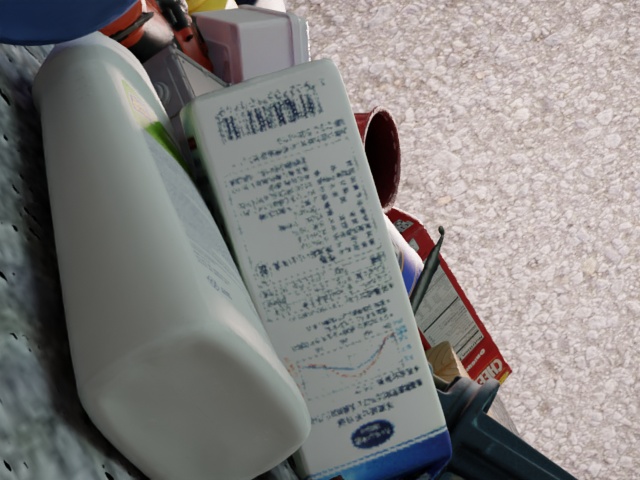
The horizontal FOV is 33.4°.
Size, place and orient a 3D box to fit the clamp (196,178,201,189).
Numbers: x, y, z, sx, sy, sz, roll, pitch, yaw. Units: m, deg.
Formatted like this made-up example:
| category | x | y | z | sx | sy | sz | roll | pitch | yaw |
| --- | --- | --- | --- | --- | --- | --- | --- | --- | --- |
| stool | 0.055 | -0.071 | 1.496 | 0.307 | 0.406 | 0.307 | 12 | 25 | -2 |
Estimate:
| category | x | y | z | sx | sy | sz | roll | pitch | yaw |
| --- | --- | --- | --- | --- | --- | --- | --- | --- | --- |
| clamp | -0.052 | -0.024 | 0.595 | 0.120 | 0.039 | 0.171 | 50 | 40 | -60 |

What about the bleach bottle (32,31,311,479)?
| category | x | y | z | sx | sy | sz | roll | pitch | yaw |
| --- | --- | --- | --- | --- | --- | --- | --- | --- | --- |
| bleach bottle | -0.081 | -0.013 | 0.481 | 0.102 | 0.068 | 0.251 | 57 | 5 | -45 |

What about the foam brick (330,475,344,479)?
| category | x | y | z | sx | sy | sz | roll | pitch | yaw |
| --- | --- | --- | --- | --- | --- | --- | --- | --- | --- |
| foam brick | 0.004 | 0.153 | 0.463 | 0.053 | 0.051 | 0.078 | 57 | 8 | -29 |

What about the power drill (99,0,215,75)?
| category | x | y | z | sx | sy | sz | roll | pitch | yaw |
| --- | --- | --- | --- | --- | --- | --- | --- | --- | --- |
| power drill | -0.131 | -0.166 | 0.711 | 0.184 | 0.057 | 0.187 | 63 | 8 | 13 |

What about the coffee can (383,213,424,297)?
| category | x | y | z | sx | sy | sz | roll | pitch | yaw |
| --- | --- | --- | --- | --- | --- | --- | --- | --- | --- |
| coffee can | -0.005 | 0.001 | 0.728 | 0.140 | 0.103 | 0.103 | 50 | 13 | -36 |

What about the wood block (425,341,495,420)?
| category | x | y | z | sx | sy | sz | roll | pitch | yaw |
| --- | --- | --- | --- | --- | --- | --- | --- | --- | --- |
| wood block | 0.126 | 0.205 | 0.924 | 0.206 | 0.091 | 0.090 | 59 | 8 | -19 |

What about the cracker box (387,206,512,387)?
| category | x | y | z | sx | sy | sz | roll | pitch | yaw |
| --- | --- | --- | --- | --- | --- | --- | --- | --- | --- |
| cracker box | 0.072 | 0.049 | 1.002 | 0.164 | 0.072 | 0.213 | 31 | -19 | 52 |

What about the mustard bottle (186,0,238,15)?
| category | x | y | z | sx | sy | sz | roll | pitch | yaw |
| --- | --- | --- | --- | --- | --- | --- | --- | --- | --- |
| mustard bottle | -0.080 | -0.148 | 0.897 | 0.096 | 0.058 | 0.191 | -75 | 146 | -45 |

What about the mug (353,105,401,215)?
| category | x | y | z | sx | sy | sz | roll | pitch | yaw |
| --- | --- | --- | --- | --- | --- | --- | --- | --- | --- |
| mug | 0.011 | -0.064 | 0.900 | 0.117 | 0.082 | 0.093 | -27 | 116 | -63 |

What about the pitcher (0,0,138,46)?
| category | x | y | z | sx | sy | sz | roll | pitch | yaw |
| --- | --- | --- | --- | --- | --- | --- | --- | --- | --- |
| pitcher | -0.155 | -0.217 | 0.497 | 0.149 | 0.145 | 0.243 | 6 | 50 | -38 |
